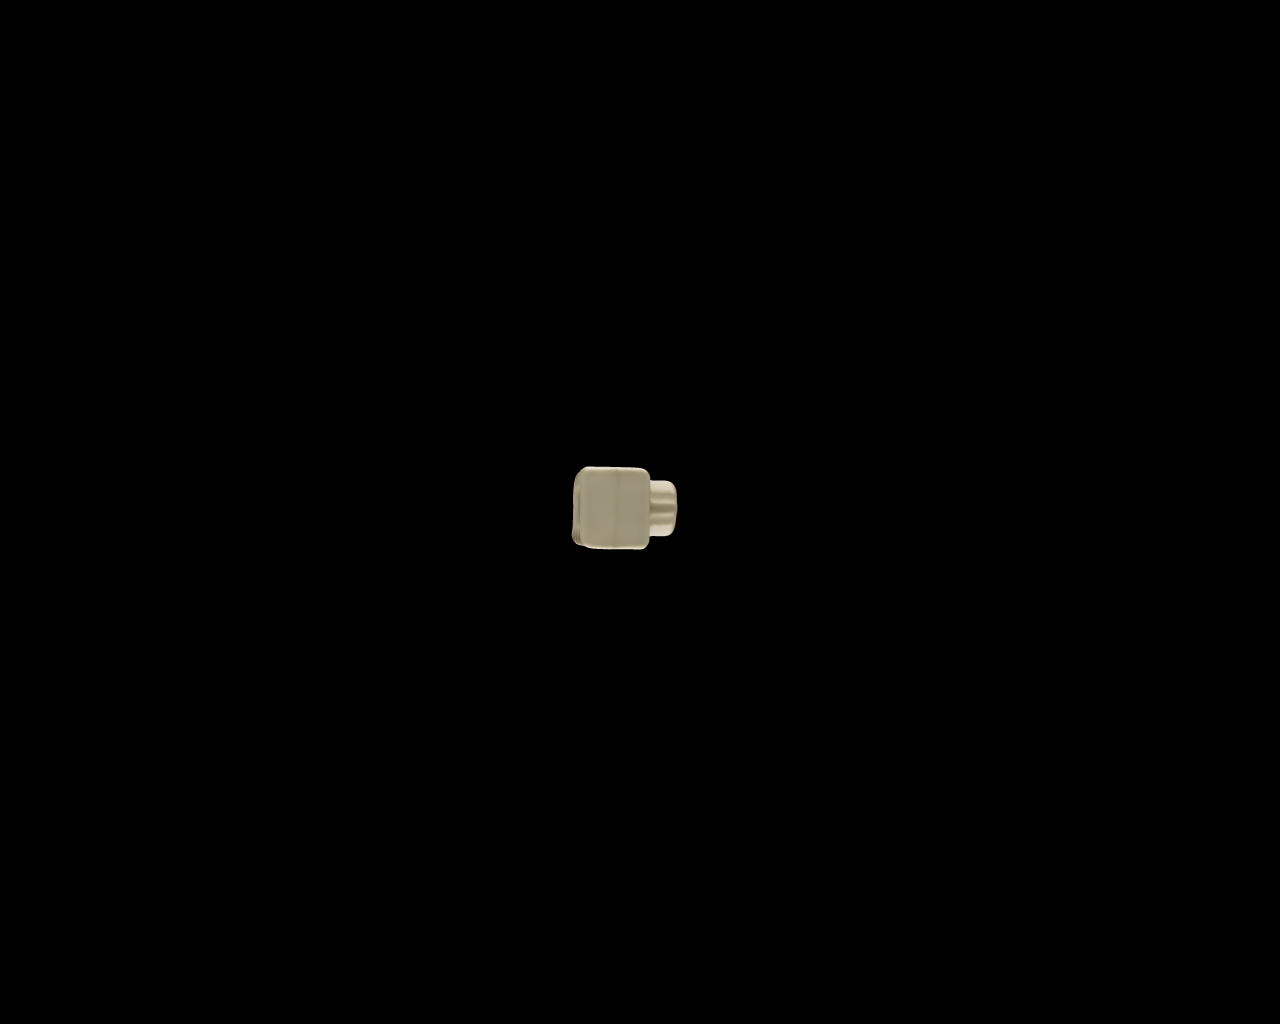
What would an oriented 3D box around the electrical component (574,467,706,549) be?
[{"bbox_3d":[0.001,-0.003,0.650,0.077,0.047,0.065,0,0,-7],"label":"electrical component"}]
